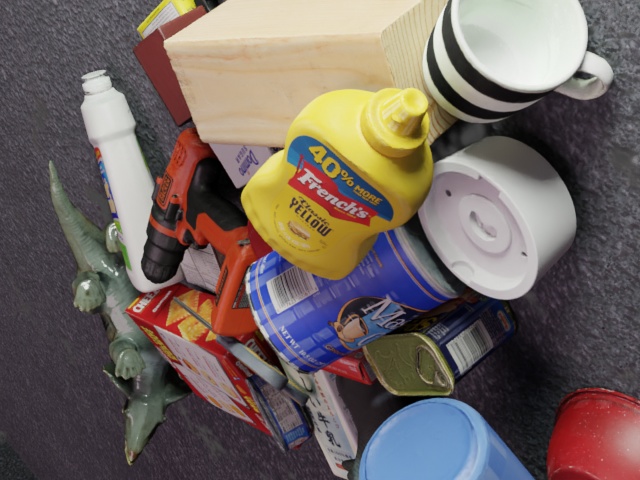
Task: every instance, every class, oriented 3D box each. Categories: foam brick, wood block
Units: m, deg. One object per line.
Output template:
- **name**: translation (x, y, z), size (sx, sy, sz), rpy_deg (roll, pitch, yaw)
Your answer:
- **foam brick**: translation (-0.109, -0.144, 0.891), size (0.051, 0.052, 0.078), rpy_deg (-21, 101, 53)
- **wood block**: translation (0.000, -0.123, 0.758), size (0.207, 0.090, 0.090), rpy_deg (7, 128, 42)

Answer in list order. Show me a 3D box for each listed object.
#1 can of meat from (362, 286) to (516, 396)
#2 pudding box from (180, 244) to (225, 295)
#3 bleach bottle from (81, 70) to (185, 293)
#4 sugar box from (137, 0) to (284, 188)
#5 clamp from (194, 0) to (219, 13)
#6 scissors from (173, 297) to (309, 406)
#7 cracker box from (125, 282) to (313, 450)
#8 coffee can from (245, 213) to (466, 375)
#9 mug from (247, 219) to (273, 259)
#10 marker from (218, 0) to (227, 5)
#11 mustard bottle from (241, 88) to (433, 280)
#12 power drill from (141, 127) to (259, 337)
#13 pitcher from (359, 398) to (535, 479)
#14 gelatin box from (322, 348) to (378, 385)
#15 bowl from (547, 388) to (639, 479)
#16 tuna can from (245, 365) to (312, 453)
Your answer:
- **can of meat**: translation (0.097, 0.080, 0.861), size (0.057, 0.083, 0.102), rpy_deg (60, 152, -8)
- **pudding box**: translation (-0.125, 0.007, 1.179), size (0.090, 0.039, 0.113), rpy_deg (19, 137, 44)
- **bleach bottle**: translation (-0.219, -0.071, 1.215), size (0.103, 0.068, 0.251), rpy_deg (-137, 29, -66)
- **sugar box**: translation (-0.089, -0.139, 0.964), size (0.176, 0.048, 0.093), rpy_deg (57, 151, -7)
- **clamp**: translation (-0.050, -0.176, 0.873), size (0.120, 0.039, 0.171), rpy_deg (-30, 96, 50)
- **scissors**: translation (-0.076, 0.111, 1.053), size (0.096, 0.016, 0.202), rpy_deg (42, 173, -31)
- **cracker box**: translation (-0.106, 0.135, 1.222), size (0.214, 0.072, 0.164), rpy_deg (17, 147, 50)
- **coffee can**: translation (0.028, 0.029, 0.830), size (0.140, 0.102, 0.103), rpy_deg (-31, 93, 22)
- **mug**: translation (-0.006, 0.001, 0.942), size (0.093, 0.081, 0.117), rpy_deg (19, 135, 48)
- **marker**: translation (-0.061, -0.232, 0.815), size (0.020, 0.020, 0.121), rpy_deg (37, 130, 31)
- **mustard bottle**: translation (0.019, -0.043, 0.684), size (0.096, 0.058, 0.192), rpy_deg (42, 149, -2)
- **power drill**: translation (-0.114, 0.008, 1.051), size (0.188, 0.057, 0.185), rpy_deg (49, 130, 39)
- **pitcher**: translation (0.126, 0.232, 0.863), size (0.149, 0.145, 0.242), rpy_deg (-11, 132, 32)
- **gelatin box**: translation (0.045, 0.085, 0.942), size (0.073, 0.089, 0.030), rpy_deg (11, 133, 53)
- **bowl**: translation (0.228, 0.194, 0.811), size (0.162, 0.055, 0.162), rpy_deg (39, 148, 30)
- **tuna can**: translation (-0.042, 0.171, 1.085), size (0.086, 0.033, 0.086), rpy_deg (59, 168, 19)
